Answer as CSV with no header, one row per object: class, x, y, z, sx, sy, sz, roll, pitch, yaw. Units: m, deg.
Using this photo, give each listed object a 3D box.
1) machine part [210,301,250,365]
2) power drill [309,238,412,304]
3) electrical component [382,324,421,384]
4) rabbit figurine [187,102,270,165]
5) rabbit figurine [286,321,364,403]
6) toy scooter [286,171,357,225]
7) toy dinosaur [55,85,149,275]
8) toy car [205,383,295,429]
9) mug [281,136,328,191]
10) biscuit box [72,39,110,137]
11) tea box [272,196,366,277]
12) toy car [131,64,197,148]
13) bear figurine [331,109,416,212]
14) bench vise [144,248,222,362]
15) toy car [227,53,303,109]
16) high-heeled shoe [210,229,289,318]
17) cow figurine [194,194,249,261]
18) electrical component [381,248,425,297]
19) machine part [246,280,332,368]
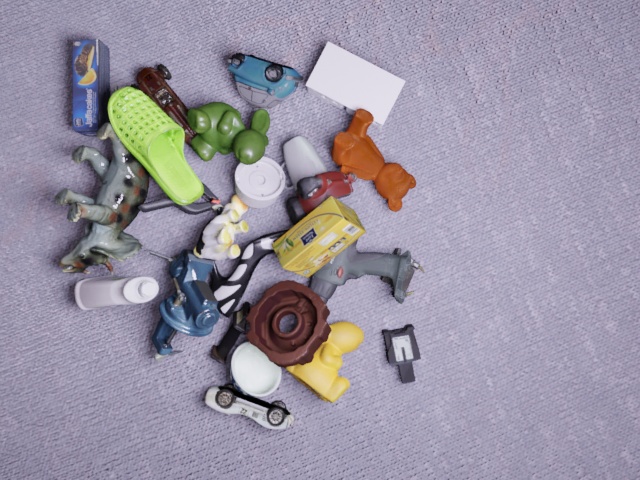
machine part,-0.191,0.204,1.179,0.039,0.084,0.139,29,99,-22
power drill,0.085,0.078,1.156,0.208,0.086,0.232,12,85,25
electrical component,0.184,0.250,1.183,0.075,0.048,0.119,-15,90,1
rabbit figurine,-0.175,-0.213,1.143,0.170,0.121,0.159,37,46,27
rabbit figurine,0.017,0.244,1.168,0.162,0.122,0.173,40,77,10
toy scooter,0.006,-0.095,1.135,0.135,0.184,0.075,-21,75,-20
toy dinosaur,-0.434,-0.111,1.152,0.131,0.192,0.404,9,74,35
toy car,-0.151,0.365,1.174,0.202,0.073,0.056,20,87,1
mug,-0.044,-0.165,1.177,0.109,0.081,0.107,-27,80,33
biscuit box,-0.504,-0.332,1.183,0.059,0.063,0.202,-1,90,2
tea box,-0.002,-0.003,1.112,0.169,0.098,0.068,-37,57,18
toy car,-0.330,-0.295,1.182,0.089,0.053,0.202,-37,88,-10
bear figurine,0.122,-0.162,1.145,0.196,0.132,0.120,37,65,7
bench vise,-0.300,0.145,1.137,0.224,0.128,0.240,42,109,34
toy car,-0.125,-0.338,1.162,0.162,0.109,0.102,18,108,9
high-heeled shoe,-0.131,0.070,1.175,0.249,0.086,0.145,-19,96,3
cow figurine,-0.210,-0.026,1.154,0.098,0.167,0.068,-15,128,23
electrical component,0.180,0.078,1.184,0.078,0.045,0.102,29,91,-1
machine part,-0.063,0.173,1.111,0.179,0.056,0.179,-7,63,14
